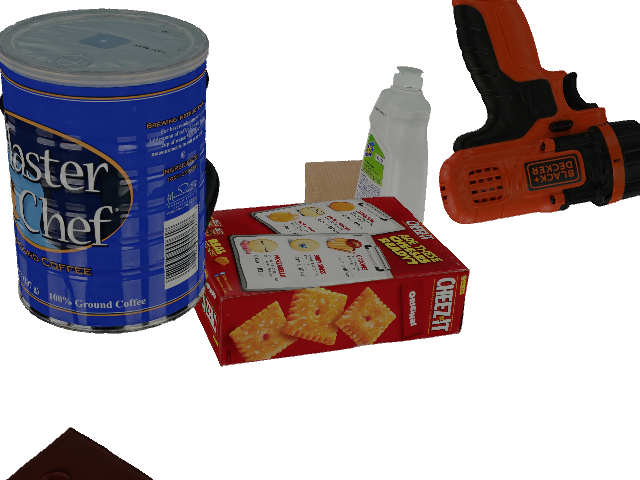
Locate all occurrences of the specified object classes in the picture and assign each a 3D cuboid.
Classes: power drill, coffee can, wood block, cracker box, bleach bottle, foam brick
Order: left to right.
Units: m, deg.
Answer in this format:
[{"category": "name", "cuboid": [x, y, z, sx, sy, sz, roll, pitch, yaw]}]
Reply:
[{"category": "foam brick", "cuboid": [-0.093, 0.128, 0.450, 0.078, 0.051, 0.052, 23, 45, 30]}, {"category": "coffee can", "cuboid": [-0.110, -0.038, 0.554, 0.103, 0.140, 0.103, 3, 28, -2]}, {"category": "cracker box", "cuboid": [-0.005, 0.030, 0.925, 0.213, 0.072, 0.164, -5, 27, -19]}, {"category": "wood block", "cuboid": [0.034, -0.025, 1.403, 0.090, 0.090, 0.206, -2, 27, -6]}, {"category": "bleach bottle", "cuboid": [0.078, -0.058, 1.141, 0.068, 0.251, 0.103, -1, 23, -25]}, {"category": "power drill", "cuboid": [0.155, -0.113, 0.680, 0.184, 0.187, 0.057, -11, -1, -4]}]

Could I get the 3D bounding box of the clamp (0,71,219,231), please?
[{"category": "clamp", "cuboid": [-0.124, -0.064, 0.786, 0.164, 0.036, 0.210, -19, 50, -26]}]
